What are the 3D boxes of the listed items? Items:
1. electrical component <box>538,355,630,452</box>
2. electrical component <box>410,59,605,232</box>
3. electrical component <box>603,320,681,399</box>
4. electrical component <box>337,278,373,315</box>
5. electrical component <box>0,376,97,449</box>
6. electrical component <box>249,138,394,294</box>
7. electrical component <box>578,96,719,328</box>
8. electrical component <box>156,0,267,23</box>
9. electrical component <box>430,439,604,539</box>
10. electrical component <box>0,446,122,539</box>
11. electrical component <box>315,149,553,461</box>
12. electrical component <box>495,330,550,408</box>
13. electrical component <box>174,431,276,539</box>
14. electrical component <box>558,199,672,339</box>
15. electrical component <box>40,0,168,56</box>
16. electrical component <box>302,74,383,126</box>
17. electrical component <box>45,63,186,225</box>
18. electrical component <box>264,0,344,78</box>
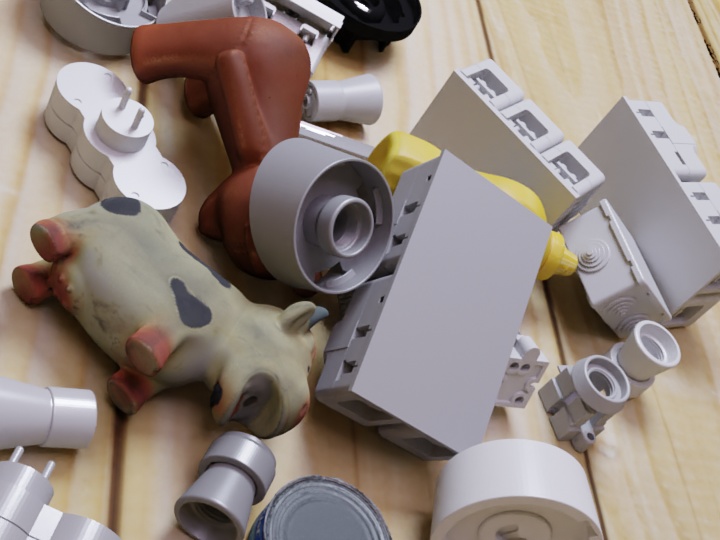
[{"bbox_3d":[0.173,0.097,0.822,0.048,0.055,0.066,3,53,-31],"label":"electrical component"},{"bbox_3d":[0.127,-0.098,0.934,0.150,0.089,0.062,49,44,12],"label":"electrical component"},{"bbox_3d":[0.226,0.074,0.876,0.045,0.055,0.045,18,46,-20],"label":"electrical component"},{"bbox_3d":[0.000,0.000,0.787,0.043,0.043,0.081,-4,82,-35],"label":"electrical component"},{"bbox_3d":[-0.185,0.083,0.615,0.065,0.044,0.044,10,49,-33],"label":"electrical component"},{"bbox_3d":[-0.026,-0.034,0.712,0.099,0.099,0.064,-17,24,-41],"label":"electrical component"},{"bbox_3d":[0.271,-0.052,0.976,0.060,0.105,0.186,-3,56,-35],"label":"electrical component"},{"bbox_3d":[-0.106,-0.186,0.849,0.079,0.077,0.044,32,58,-52],"label":"electrical component"},{"bbox_3d":[0.098,0.153,0.692,0.108,0.108,0.060,22,39,-16],"label":"electrical component"},{"bbox_3d":[-0.187,0.126,0.568,0.138,0.052,0.073,28,44,-9],"label":"electrical component"},{"bbox_3d":[0.052,0.027,0.750,0.105,0.060,0.186,33,65,-23],"label":"electrical component"},{"bbox_3d":[0.105,0.067,0.803,0.048,0.066,0.055,9,30,-27],"label":"electrical component"},{"bbox_3d":[-0.079,0.130,0.640,0.045,0.045,0.055,33,43,-4],"label":"electrical component"},{"bbox_3d":[0.215,0.002,0.911,0.100,0.048,0.099,39,28,-52],"label":"electrical component"},{"bbox_3d":[-0.202,-0.220,0.847,0.099,0.064,0.099,18,46,-20],"label":"electrical component"},{"bbox_3d":[-0.019,-0.144,0.917,0.065,0.044,0.044,-7,58,-31],"label":"electrical component"},{"bbox_3d":[-0.168,-0.095,0.754,0.052,0.073,0.138,-17,64,-41],"label":"electrical component"},{"bbox_3d":[-0.085,-0.210,0.909,0.121,0.079,0.063,28,73,-10],"label":"electrical component"}]
